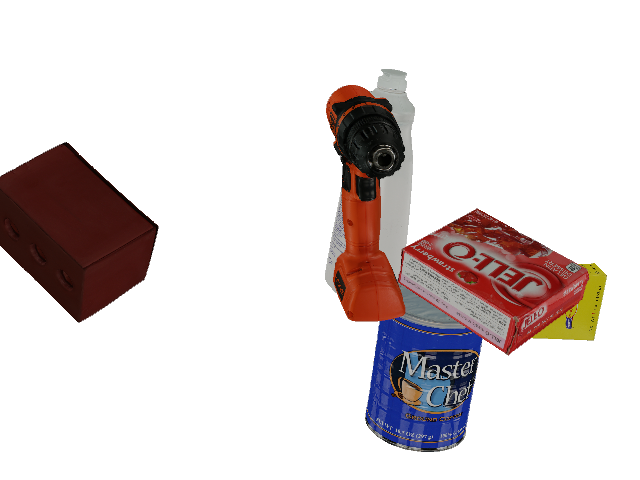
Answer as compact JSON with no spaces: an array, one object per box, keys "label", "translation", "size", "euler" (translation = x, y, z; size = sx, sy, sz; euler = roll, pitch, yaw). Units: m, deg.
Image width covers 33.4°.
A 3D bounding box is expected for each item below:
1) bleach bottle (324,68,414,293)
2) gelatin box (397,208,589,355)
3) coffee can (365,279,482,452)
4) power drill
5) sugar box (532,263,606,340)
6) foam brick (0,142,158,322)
[{"label":"bleach bottle","translation":[0.063,-0.057,1.156],"size":[0.068,0.251,0.103],"euler":[-2,22,-28]},{"label":"gelatin box","translation":[0.104,0.022,0.644],"size":[0.073,0.030,0.089],"euler":[-27,46,-37]},{"label":"coffee can","translation":[0.103,0.119,1.043],"size":[0.103,0.140,0.103],"euler":[6,22,-2]},{"label":"power drill","translation":[0.042,-0.029,0.915],"size":[0.057,0.188,0.184],"euler":[-3,21,-4]},{"label":"sugar box","translation":[0.259,0.074,1.326],"size":[0.176,0.093,0.048],"euler":[1,19,-11]},{"label":"foam brick","translation":[-0.137,-0.005,0.591],"size":[0.051,0.078,0.053],"euler":[-37,-20,-37]}]
